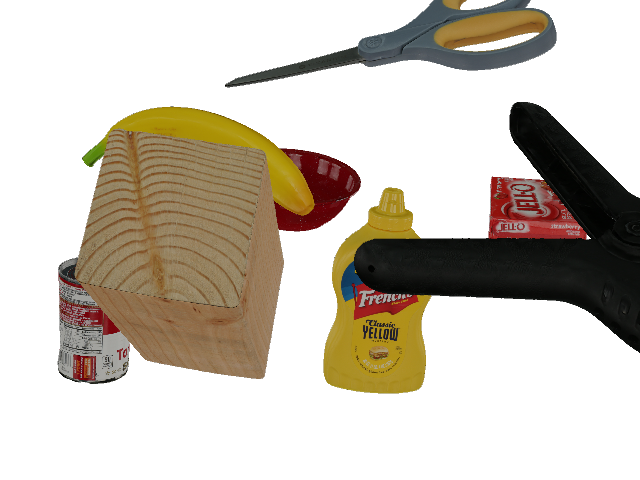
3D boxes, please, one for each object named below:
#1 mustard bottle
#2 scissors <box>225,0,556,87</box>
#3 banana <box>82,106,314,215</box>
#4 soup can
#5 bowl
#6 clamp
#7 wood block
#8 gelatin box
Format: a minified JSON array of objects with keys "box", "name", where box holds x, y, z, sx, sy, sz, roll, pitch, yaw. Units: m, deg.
[{"box":[0.058,0.045,0.991,0.096,0.192,0.058,5,17,-2],"name":"mustard bottle"},{"box":[0.045,-0.130,0.661,0.202,0.096,0.016,0,-44,22],"name":"scissors"},{"box":[-0.092,-0.071,0.872,0.198,0.069,0.037,12,-9,13],"name":"banana"},{"box":[-0.210,0.074,0.992,0.068,0.102,0.068,5,19,-2],"name":"soup can"},{"box":[-0.035,-0.055,1.271,0.162,0.055,0.162,6,26,-3],"name":"bowl"},{"box":[0.131,0.011,0.487,0.210,0.036,0.164,31,49,31],"name":"clamp"},{"box":[-0.077,0.018,0.660,0.090,0.091,0.206,9,-17,4],"name":"wood block"},{"box":[0.169,-0.021,0.833,0.073,0.030,0.089,3,24,9],"name":"gelatin box"}]
